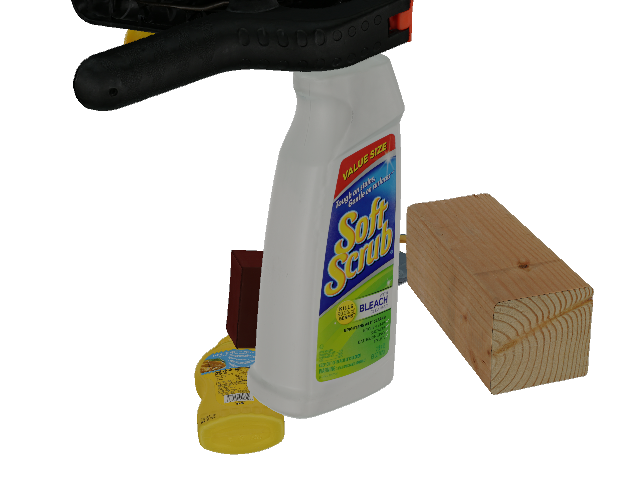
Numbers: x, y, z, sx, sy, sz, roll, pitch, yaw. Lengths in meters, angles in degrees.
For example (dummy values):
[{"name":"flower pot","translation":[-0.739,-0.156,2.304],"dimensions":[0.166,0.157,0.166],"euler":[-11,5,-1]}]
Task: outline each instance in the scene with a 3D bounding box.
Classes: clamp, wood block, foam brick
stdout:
[{"name":"clamp","translation":[-0.038,-0.097,0.501],"dimensions":[0.171,0.039,0.120],"euler":[-4,40,-1]},{"name":"wood block","translation":[0.154,0.040,0.968],"dimensions":[0.090,0.090,0.206],"euler":[-9,27,-13]},{"name":"foam brick","translation":[-0.054,0.052,0.961],"dimensions":[0.053,0.078,0.051],"euler":[1,14,-15]}]

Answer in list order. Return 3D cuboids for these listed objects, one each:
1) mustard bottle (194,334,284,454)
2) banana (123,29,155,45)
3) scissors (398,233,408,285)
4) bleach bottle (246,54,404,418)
[{"name":"mustard bottle","translation":[-0.099,0.169,1.248],"dimensions":[0.096,0.058,0.191],"euler":[-6,29,-6]},{"name":"banana","translation":[-0.124,-0.207,1.016],"dimensions":[0.070,0.037,0.197],"euler":[45,39,19]},{"name":"scissors","translation":[0.082,0.031,1.268],"dimensions":[0.201,0.016,0.096],"euler":[-10,41,-42]},{"name":"bleach bottle","translation":[0.005,-0.019,0.681],"dimensions":[0.102,0.251,0.068],"euler":[-15,26,-38]}]
